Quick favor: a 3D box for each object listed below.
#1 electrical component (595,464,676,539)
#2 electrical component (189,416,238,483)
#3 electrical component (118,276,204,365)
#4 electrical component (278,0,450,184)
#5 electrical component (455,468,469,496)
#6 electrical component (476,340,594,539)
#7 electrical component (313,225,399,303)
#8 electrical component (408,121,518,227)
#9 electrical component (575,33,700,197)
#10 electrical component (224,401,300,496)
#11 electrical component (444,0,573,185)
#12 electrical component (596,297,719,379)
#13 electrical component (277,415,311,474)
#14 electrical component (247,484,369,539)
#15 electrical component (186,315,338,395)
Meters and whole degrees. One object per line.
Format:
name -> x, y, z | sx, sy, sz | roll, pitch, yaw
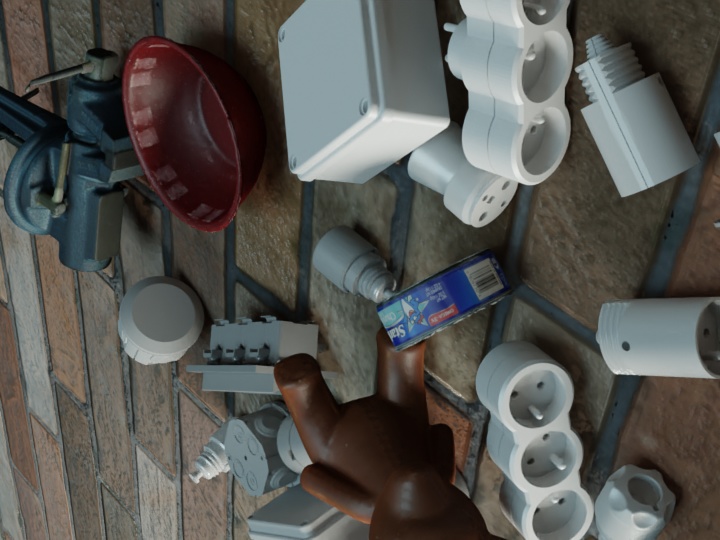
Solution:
electrical component -> 0.167, 0.154, 0.673 | 0.043, 0.043, 0.062 | 43, 142, 26
electrical component -> -0.134, 0.179, 1.055 | 0.040, 0.078, 0.040 | 38, 153, 24
electrical component -> -0.195, 0.051, 1.044 | 0.080, 0.080, 0.051 | 56, 150, 10
electrical component -> 0.000, -0.121, 0.666 | 0.109, 0.056, 0.108 | -28, 63, 56
electrical component -> 0.053, 0.221, 0.839 | 0.052, 0.074, 0.138 | 6, 116, 51
electrical component -> 0.109, 0.110, 0.714 | 0.074, 0.052, 0.138 | -138, 33, -67
electrical component -> 0.000, 0.000, 0.790 | 0.078, 0.040, 0.040 | 39, 139, 30
electrical component -> 0.064, -0.059, 0.665 | 0.055, 0.045, 0.045 | 43, 141, 26
electrical component -> 0.138, -0.083, 0.554 | 0.043, 0.043, 0.081 | -23, 93, 55
electrical component -> -0.085, 0.165, 0.992 | 0.080, 0.051, 0.080 | 22, 120, 47
electrical component -> 0.075, -0.121, 0.603 | 0.074, 0.052, 0.138 | 26, 132, 41
electrical component -> 0.165, 0.037, 0.598 | 0.081, 0.043, 0.043 | -4, 109, 53
electrical component -> -0.036, 0.145, 0.921 | 0.047, 0.055, 0.055 | -23, 93, 52
electrical component -> -0.040, 0.232, 0.963 | 0.113, 0.078, 0.057 | -13, 104, 55
electrical component -> -0.085, 0.074, 0.923 | 0.121, 0.079, 0.063 | -7, 77, 54
